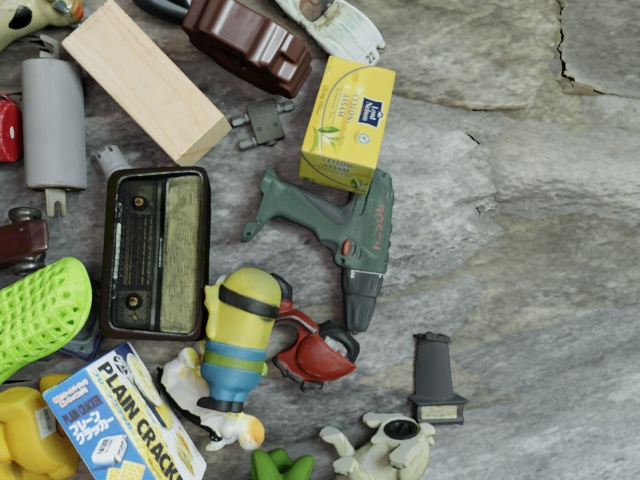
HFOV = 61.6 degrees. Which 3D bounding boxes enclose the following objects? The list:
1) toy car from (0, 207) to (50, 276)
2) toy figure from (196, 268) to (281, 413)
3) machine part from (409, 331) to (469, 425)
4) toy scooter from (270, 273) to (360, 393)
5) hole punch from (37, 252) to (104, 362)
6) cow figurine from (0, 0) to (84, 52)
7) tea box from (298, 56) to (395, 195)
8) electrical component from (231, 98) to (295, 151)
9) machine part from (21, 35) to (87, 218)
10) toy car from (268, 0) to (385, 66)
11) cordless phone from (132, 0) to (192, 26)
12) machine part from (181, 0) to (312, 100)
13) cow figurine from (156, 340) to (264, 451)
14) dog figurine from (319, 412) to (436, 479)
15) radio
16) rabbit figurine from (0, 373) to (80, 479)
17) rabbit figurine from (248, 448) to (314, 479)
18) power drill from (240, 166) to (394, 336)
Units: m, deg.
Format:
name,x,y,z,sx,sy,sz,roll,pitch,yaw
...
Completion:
name,x,y,z,sx,sy,sz,roll,pitch,yaw
toy car,-0.441,0.017,0.716,0.202,0.053,0.089,-14,75,12
toy figure,-0.099,0.125,0.675,0.089,0.082,0.180,4,76,16
machine part,0.167,0.200,0.770,0.084,0.039,0.138,-6,92,6
toy scooter,-0.044,0.146,0.741,0.184,0.075,0.135,39,87,1
hole punch,-0.349,0.099,0.728,0.116,0.092,0.142,19,89,29
cow figurine,-0.405,-0.312,0.720,0.195,0.085,0.127,-34,85,-5
tea box,0.036,-0.154,0.715,0.098,0.068,0.169,12,61,0
electrical component,-0.077,-0.165,0.766,0.094,0.021,0.063,-18,91,-3
machine part,-0.358,-0.151,0.725,0.079,0.079,0.243,-3,89,-3
toy car,0.004,-0.315,0.754,0.202,0.056,0.073,43,88,-1
cordless phone,-0.248,-0.386,0.741,0.184,0.088,0.146,13,90,8
machine part,-0.093,-0.246,0.696,0.179,0.179,0.056,29,92,-3
cow figurine,-0.154,0.227,0.734,0.098,0.068,0.167,-36,89,20
dog figurine,0.087,0.353,0.745,0.172,0.121,0.190,-9,104,0
radio,-0.215,0.019,0.714,0.131,0.073,0.229,1,78,-5
rabbit figurine,-0.403,0.265,0.718,0.173,0.122,0.162,-11,100,11
rabbit figurine,-0.045,0.352,0.691,0.121,0.170,0.159,5,90,-3
power drill,-0.002,-0.002,0.742,0.207,0.086,0.232,17,87,1
